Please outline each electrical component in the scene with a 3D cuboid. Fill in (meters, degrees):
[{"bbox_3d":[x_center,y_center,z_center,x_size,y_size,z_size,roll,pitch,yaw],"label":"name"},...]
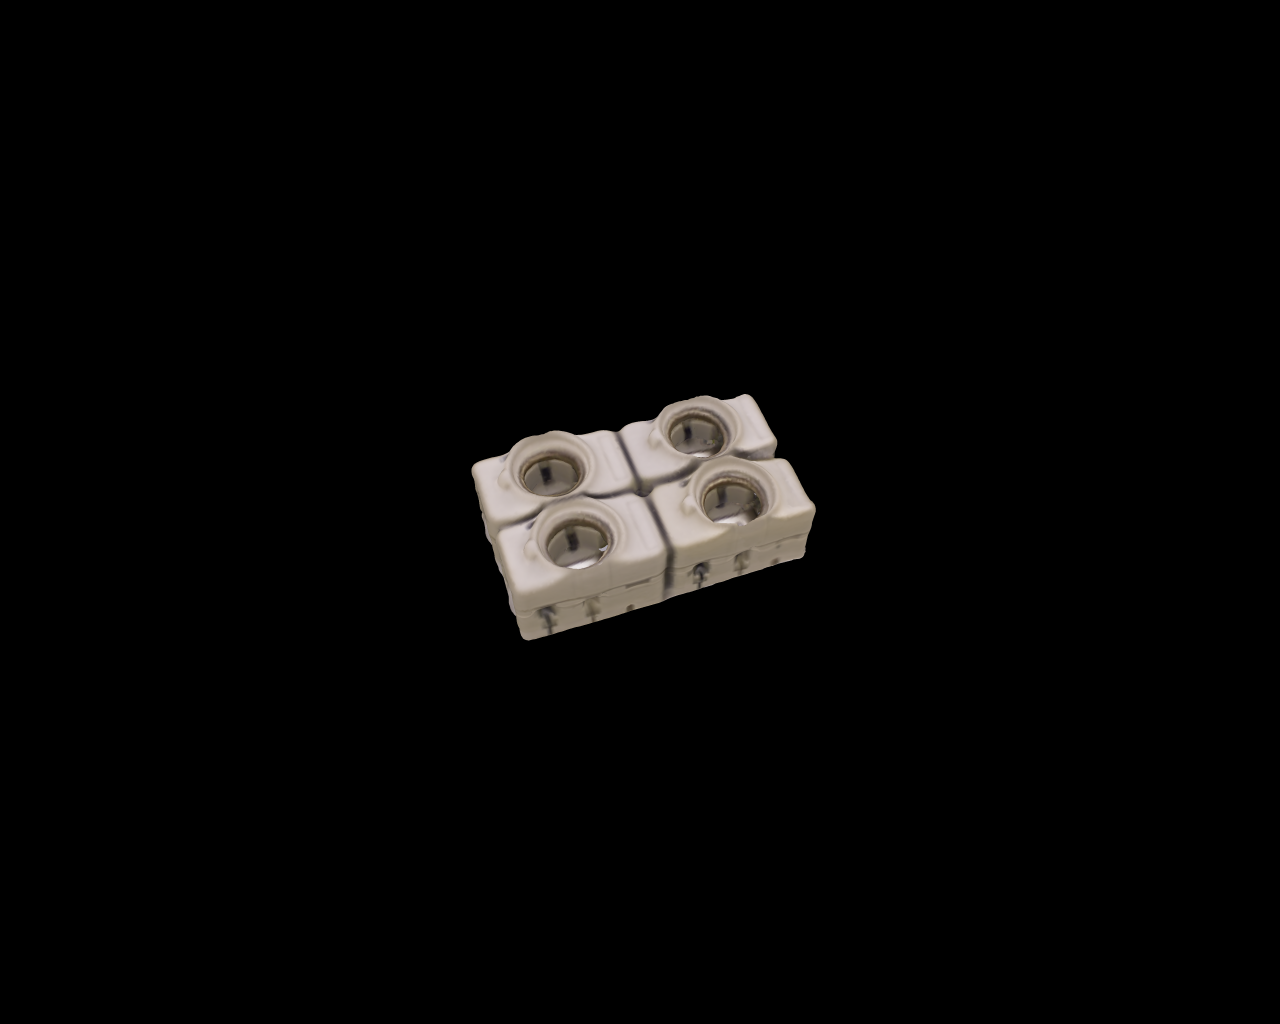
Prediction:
[{"bbox_3d":[0.001,-0.003,0.650,0.186,0.105,0.060,-15,-35,-11],"label":"electrical component"}]
